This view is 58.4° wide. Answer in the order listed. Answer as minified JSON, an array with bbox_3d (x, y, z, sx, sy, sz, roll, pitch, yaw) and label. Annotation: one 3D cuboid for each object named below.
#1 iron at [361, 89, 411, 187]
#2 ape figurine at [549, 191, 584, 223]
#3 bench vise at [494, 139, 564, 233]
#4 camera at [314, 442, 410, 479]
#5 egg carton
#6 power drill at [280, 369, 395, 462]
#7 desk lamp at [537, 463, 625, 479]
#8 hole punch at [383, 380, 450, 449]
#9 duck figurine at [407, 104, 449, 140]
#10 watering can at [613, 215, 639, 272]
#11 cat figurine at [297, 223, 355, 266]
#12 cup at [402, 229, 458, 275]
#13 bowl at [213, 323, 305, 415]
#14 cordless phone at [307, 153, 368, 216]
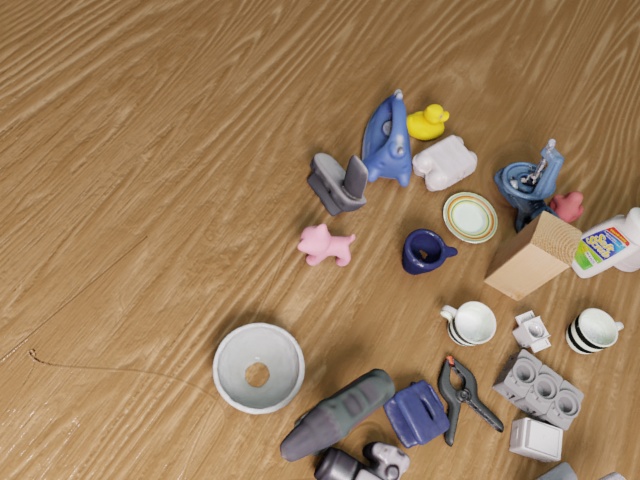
[{"bbox_3d":[0.167,-0.258,1.315,0.119,0.141,0.258,7,64,-8],"label":"iron"},{"bbox_3d":[0.586,-0.083,1.348,0.077,0.092,0.076,43,65,10],"label":"ape figurine"},{"bbox_3d":[0.498,-0.115,1.273,0.122,0.219,0.207,-36,77,-24],"label":"bench vise"},{"bbox_3d":[0.070,0.410,1.006,0.137,0.100,0.143,32,63,4],"label":"camera"},{"bbox_3d":[0.294,-0.180,1.345,0.150,0.069,0.107,-32,75,-23],"label":"egg carton"},{"bbox_3d":[0.019,0.311,0.981,0.230,0.208,0.075,-31,74,-23],"label":"power drill"},{"bbox_3d":[0.430,0.466,0.991,0.203,0.213,0.118,-23,72,-20],"label":"desk lamp"},{"bbox_3d":[0.187,0.322,1.077,0.101,0.091,0.108,-22,72,-20],"label":"hole punch"},{"bbox_3d":[0.261,-0.293,1.382,0.105,0.086,0.077,1,65,-11],"label":"duck figurine"},{"bbox_3d":[0.734,-0.008,1.286,0.173,0.194,0.101,-4,66,-13],"label":"watering can"},{"bbox_3d":[0.011,0.004,1.174,0.128,0.117,0.067,-2,66,-12],"label":"cat figurine"},{"bbox_3d":[0.223,0.035,1.216,0.118,0.095,0.091,2,65,-10],"label":"cup"},{"bbox_3d":[-0.115,0.243,1.060,0.167,0.074,0.167,5,65,-9],"label":"bowl"},{"bbox_3d":[0.048,-0.147,1.214,0.094,0.185,0.147,-34,76,-23],"label":"cordless phone"}]
